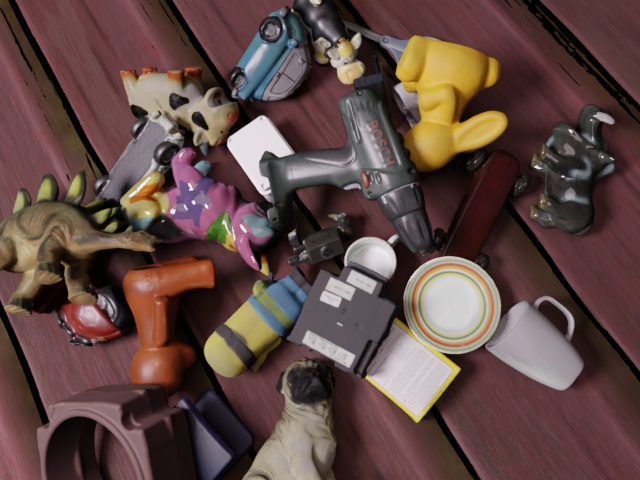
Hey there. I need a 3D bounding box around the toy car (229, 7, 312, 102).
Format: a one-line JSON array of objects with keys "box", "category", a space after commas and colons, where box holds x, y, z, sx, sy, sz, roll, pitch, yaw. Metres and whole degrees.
[{"box": [-0.068, -0.277, 0.850, 0.103, 0.109, 0.161, 34, 102, -7], "category": "toy car"}]

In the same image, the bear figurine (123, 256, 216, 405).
[{"box": [-0.210, 0.129, 0.763, 0.132, 0.120, 0.195, -12, 94, -28], "category": "bear figurine"}]

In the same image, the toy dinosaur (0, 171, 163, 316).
[{"box": [-0.414, 0.003, 0.776, 0.472, 0.104, 0.198, -4, 51, 23], "category": "toy dinosaur"}]

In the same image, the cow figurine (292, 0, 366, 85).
[{"box": [0.017, -0.330, 0.854, 0.068, 0.098, 0.167, -34, 73, -8], "category": "cow figurine"}]

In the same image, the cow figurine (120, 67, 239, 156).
[{"box": [-0.217, -0.208, 0.854, 0.195, 0.085, 0.127, 10, 119, 23], "category": "cow figurine"}]

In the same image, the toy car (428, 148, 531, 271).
[{"box": [0.224, -0.037, 0.770, 0.089, 0.053, 0.202, 29, 83, -6], "category": "toy car"}]

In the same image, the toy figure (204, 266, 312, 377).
[{"box": [-0.085, 0.113, 0.756, 0.180, 0.089, 0.082, -42, 67, -1], "category": "toy figure"}]

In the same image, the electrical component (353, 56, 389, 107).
[{"box": [0.079, -0.222, 0.828, 0.048, 0.074, 0.119, -12, 78, 5], "category": "electrical component"}]

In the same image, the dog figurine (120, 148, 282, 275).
[{"box": [-0.164, -0.019, 0.796, 0.191, 0.108, 0.219, -39, 76, -4], "category": "dog figurine"}]

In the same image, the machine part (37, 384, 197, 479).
[{"box": [-0.263, 0.294, 0.690, 0.202, 0.087, 0.201, -9, 90, 26], "category": "machine part"}]

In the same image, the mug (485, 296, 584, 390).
[{"box": [0.292, 0.135, 0.706, 0.107, 0.081, 0.109, 42, 78, 5], "category": "mug"}]

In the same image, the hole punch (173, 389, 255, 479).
[{"box": [-0.168, 0.279, 0.727, 0.142, 0.092, 0.116, 43, 88, 12], "category": "hole punch"}]

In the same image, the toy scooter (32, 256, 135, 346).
[{"box": [-0.369, 0.093, 0.811, 0.135, 0.075, 0.184, -39, 70, -3], "category": "toy scooter"}]

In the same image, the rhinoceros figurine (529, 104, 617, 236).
[{"box": [0.359, -0.102, 0.757, 0.112, 0.073, 0.190, 12, 78, 13], "category": "rhinoceros figurine"}]

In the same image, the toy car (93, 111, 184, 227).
[{"box": [-0.283, -0.108, 0.836, 0.073, 0.056, 0.201, 44, 106, 14], "category": "toy car"}]

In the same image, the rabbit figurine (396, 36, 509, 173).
[{"box": [0.170, -0.172, 0.742, 0.162, 0.122, 0.173, 18, 93, 2], "category": "rabbit figurine"}]

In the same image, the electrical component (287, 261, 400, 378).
[{"box": [0.038, 0.099, 0.710, 0.115, 0.058, 0.134, 27, 86, 14], "category": "electrical component"}]

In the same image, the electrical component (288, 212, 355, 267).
[{"box": [0.000, -0.003, 0.787, 0.102, 0.078, 0.045, -19, 108, 8], "category": "electrical component"}]

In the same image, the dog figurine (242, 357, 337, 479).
[{"box": [-0.048, 0.267, 0.717, 0.172, 0.121, 0.191, -16, 60, 1], "category": "dog figurine"}]

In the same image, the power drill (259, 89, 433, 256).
[{"box": [0.028, -0.072, 0.724, 0.207, 0.086, 0.232, -14, 88, 22], "category": "power drill"}]
